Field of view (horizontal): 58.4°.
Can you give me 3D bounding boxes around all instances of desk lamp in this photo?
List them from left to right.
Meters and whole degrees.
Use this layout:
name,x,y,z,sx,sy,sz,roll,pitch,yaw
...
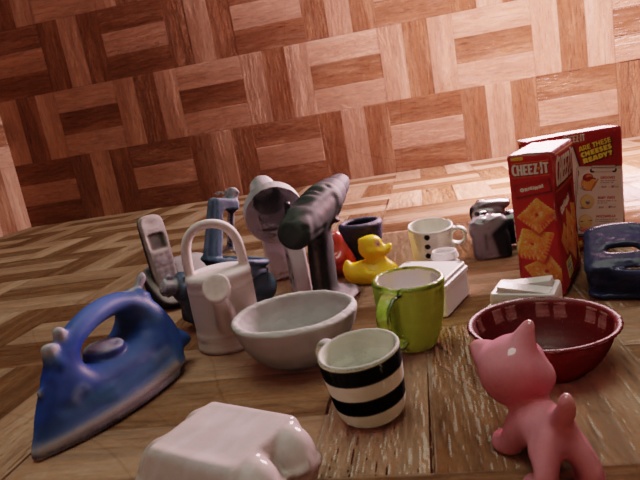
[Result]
name,x,y,z,sx,sy,sz,roll,pitch,yaw
desk lamp,-0.098,-0.026,1.195,0.118,0.214,0.203,-12,12,-11

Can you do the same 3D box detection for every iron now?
name,x,y,z,sx,sy,sz,roll,pitch,yaw
iron,-0.276,0.142,0.723,0.118,0.141,0.259,-5,13,20

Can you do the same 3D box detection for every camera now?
name,x,y,z,sx,sy,sz,roll,pitch,yaw
camera,0.364,-0.031,1.119,0.136,0.101,0.143,-5,13,20

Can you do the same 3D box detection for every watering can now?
name,x,y,z,sx,sy,sz,roll,pitch,yaw
watering can,-0.147,0.065,0.852,0.101,0.194,0.172,-16,14,-28

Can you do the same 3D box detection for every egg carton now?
name,x,y,z,sx,sy,sz,roll,pitch,yaw
egg carton,-0.077,0.194,0.490,0.149,0.069,0.107,-2,14,32

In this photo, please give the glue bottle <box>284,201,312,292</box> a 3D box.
name,x,y,z,sx,sy,sz,roll,pitch,yaw
glue bottle,-0.047,0.013,1.067,0.037,0.173,0.078,-12,12,-10

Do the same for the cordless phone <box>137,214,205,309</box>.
name,x,y,z,sx,sy,sz,roll,pitch,yaw
cordless phone,-0.284,0.032,1.140,0.093,0.185,0.148,2,17,45

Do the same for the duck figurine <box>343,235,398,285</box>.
name,x,y,z,sx,sy,sz,roll,pitch,yaw
duck figurine,0.092,0.034,1.072,0.104,0.086,0.077,-8,12,9

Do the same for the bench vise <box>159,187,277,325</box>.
name,x,y,z,sx,sy,sz,roll,pitch,yaw
bench vise,-0.171,0.029,0.980,0.121,0.220,0.208,-2,14,32

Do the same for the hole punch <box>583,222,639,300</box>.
name,x,y,z,sx,sy,sz,roll,pitch,yaw
hole punch,0.431,0.028,0.809,0.108,0.091,0.101,-4,13,25

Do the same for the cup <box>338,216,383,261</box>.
name,x,y,z,sx,sy,sz,roll,pitch,yaw
cup,0.094,0.002,1.197,0.091,0.095,0.118,-5,13,22

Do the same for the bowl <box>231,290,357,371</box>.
name,x,y,z,sx,sy,sz,roll,pitch,yaw
bowl,-0.030,0.126,0.759,0.167,0.075,0.167,-9,12,2

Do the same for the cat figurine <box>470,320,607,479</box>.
name,x,y,z,sx,sy,sz,roll,pitch,yaw
cat figurine,0.175,0.128,0.478,0.067,0.118,0.127,-11,12,-6

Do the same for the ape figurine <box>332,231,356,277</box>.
name,x,y,z,sx,sy,sz,roll,pitch,yaw
ape figurine,0.031,0.026,1.141,0.076,0.092,0.078,-10,12,1

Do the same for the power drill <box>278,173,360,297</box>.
name,x,y,z,sx,sy,sz,roll,pitch,yaw
power drill,0.009,0.004,0.981,0.075,0.208,0.230,-4,13,25
